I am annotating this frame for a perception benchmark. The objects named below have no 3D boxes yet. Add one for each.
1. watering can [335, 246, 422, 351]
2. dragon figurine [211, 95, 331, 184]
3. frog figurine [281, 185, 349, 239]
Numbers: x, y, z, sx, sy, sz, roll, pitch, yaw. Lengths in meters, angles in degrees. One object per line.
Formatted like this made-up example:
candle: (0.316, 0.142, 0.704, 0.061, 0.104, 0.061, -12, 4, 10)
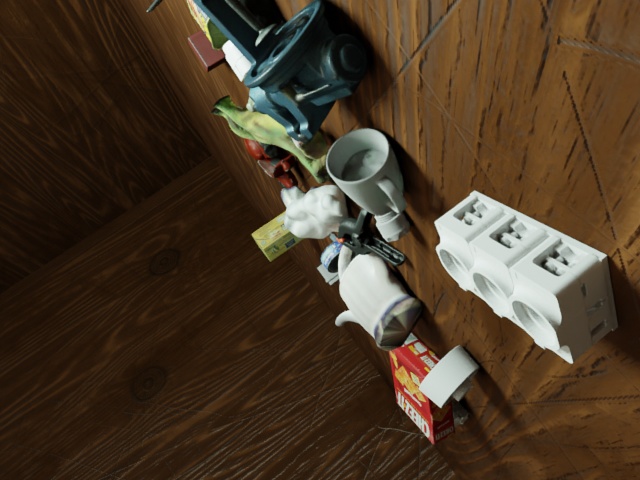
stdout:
watering can: (0.106, 0.140, 1.089, 0.228, 0.105, 0.339, 51, 152, 36)
dragon figurine: (-0.078, -0.191, 0.973, 0.241, 0.122, 0.411, 48, 175, -11)
frog figurine: (0.003, -0.051, 1.011, 0.136, 0.122, 0.161, 21, -177, -35)
